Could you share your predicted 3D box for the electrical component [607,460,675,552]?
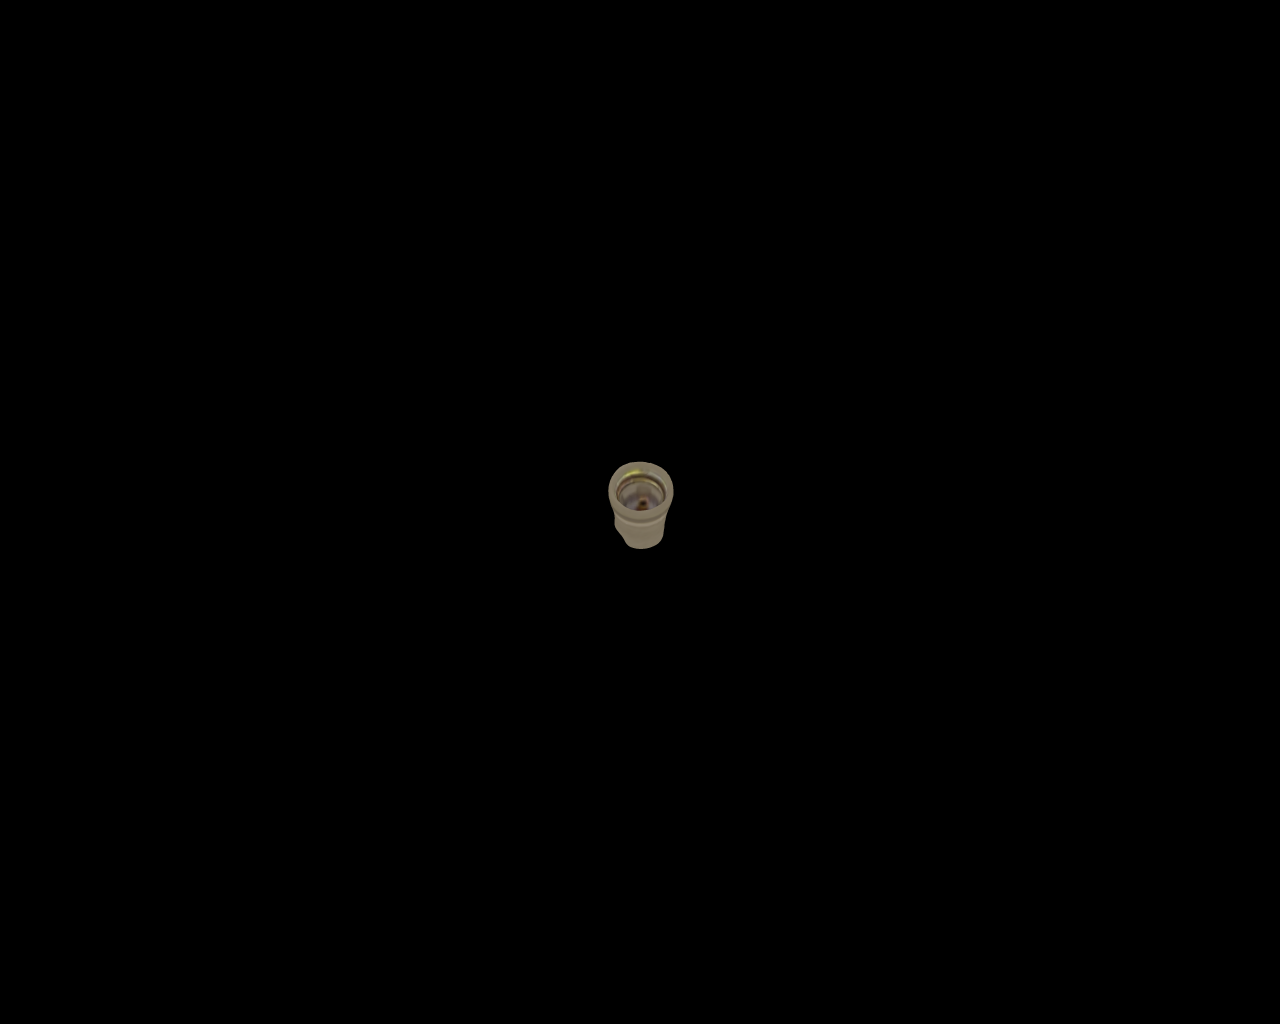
[{"bbox_3d":[0.001,-0.003,0.650,0.040,0.040,0.046,0,-36,0],"label":"electrical component"}]
